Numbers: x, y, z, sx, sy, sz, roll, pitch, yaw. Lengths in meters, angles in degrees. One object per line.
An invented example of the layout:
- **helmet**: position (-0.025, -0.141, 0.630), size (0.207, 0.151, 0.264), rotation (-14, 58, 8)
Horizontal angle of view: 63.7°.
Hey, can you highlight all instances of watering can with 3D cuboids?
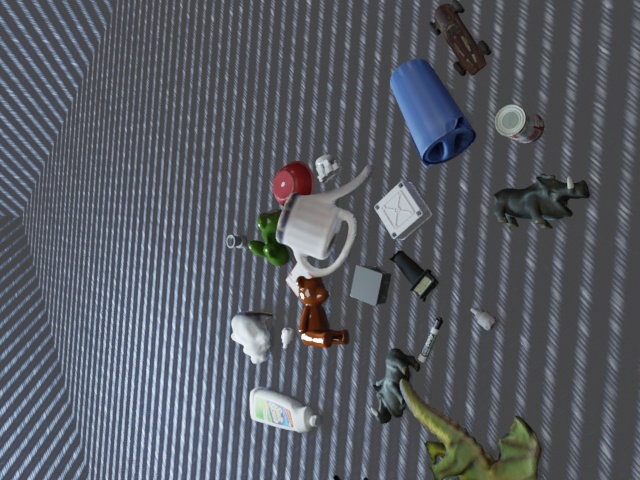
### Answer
- **watering can**: position (0.004, -0.073, 1.442), size (0.225, 0.104, 0.346), rotation (21, 97, 11)

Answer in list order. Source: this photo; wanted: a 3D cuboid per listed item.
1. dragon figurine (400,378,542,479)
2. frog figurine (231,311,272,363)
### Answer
- **dragon figurine**: position (0.353, 0.463, 1.118), size (0.241, 0.121, 0.416), rotation (-27, 69, 12)
- **frog figurine**: position (-0.219, 0.307, 1.628), size (0.137, 0.121, 0.161), rotation (-3, 74, 23)
